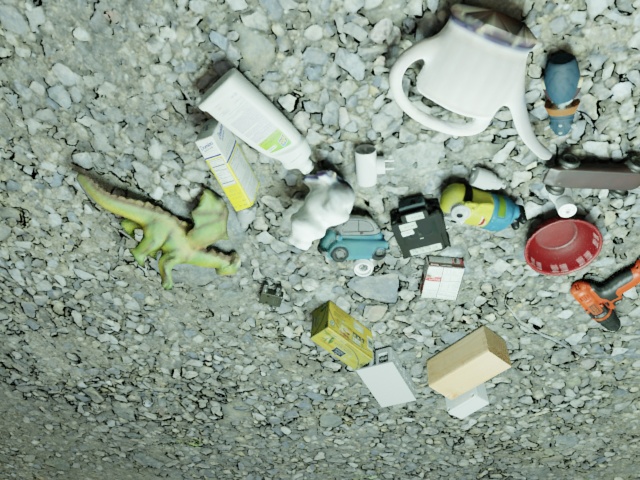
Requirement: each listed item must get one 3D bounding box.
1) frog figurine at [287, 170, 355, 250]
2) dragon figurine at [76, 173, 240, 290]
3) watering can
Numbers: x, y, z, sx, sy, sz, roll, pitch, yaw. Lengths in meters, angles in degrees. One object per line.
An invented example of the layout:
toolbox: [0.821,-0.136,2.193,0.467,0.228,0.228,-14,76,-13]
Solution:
frog figurine: [0.003,-0.054,1.067,0.137,0.160,0.122,4,170,43]
dragon figurine: [-0.324,-0.039,1.171,0.242,0.125,0.403,-30,124,5]
watering can: [0.299,-0.275,0.906,0.347,0.106,0.219,18,126,-8]
